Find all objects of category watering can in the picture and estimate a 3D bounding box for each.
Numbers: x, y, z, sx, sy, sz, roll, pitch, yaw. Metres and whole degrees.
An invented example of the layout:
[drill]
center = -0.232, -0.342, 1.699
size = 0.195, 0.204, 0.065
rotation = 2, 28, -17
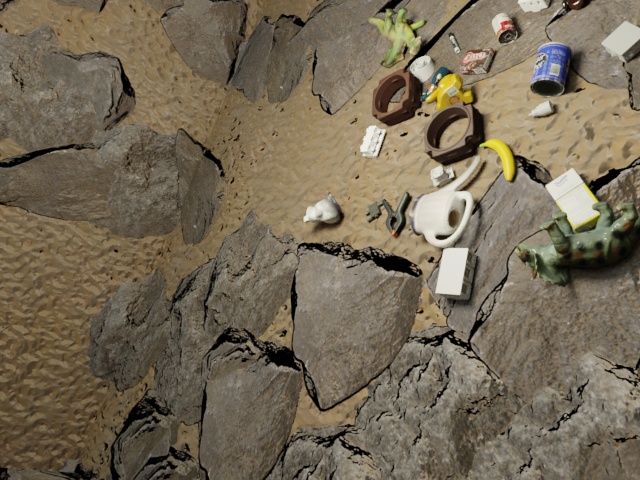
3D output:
[watering can]
center = 0.425, -0.127, 1.741
size = 0.224, 0.353, 0.102
rotation = -2, -31, 47

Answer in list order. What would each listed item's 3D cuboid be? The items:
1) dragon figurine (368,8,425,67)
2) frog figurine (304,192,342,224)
[dragon figurine]
center = 0.324, -0.901, 2.319
size = 0.121, 0.242, 0.413
rotation = 19, 3, -38
[frog figurine]
center = 0.007, -0.108, 2.141
size = 0.159, 0.124, 0.136
rotation = -33, -17, 5
